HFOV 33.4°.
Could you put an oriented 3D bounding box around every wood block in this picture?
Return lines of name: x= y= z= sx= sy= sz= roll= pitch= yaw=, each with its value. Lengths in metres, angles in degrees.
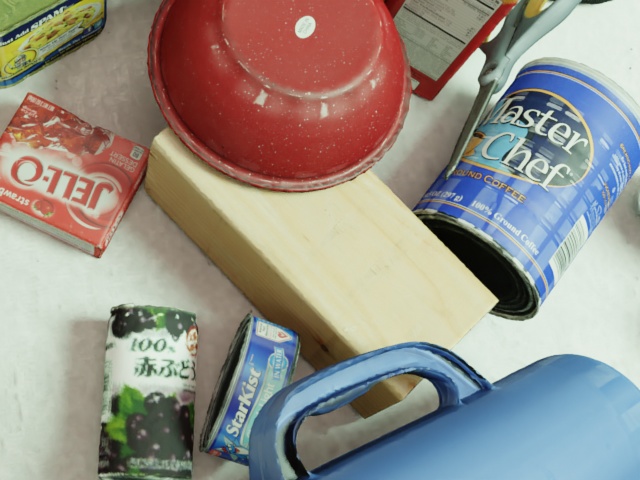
wood block: x=-0.005 y=0.001 z=0.659 sx=0.206 sy=0.091 sz=0.090 roll=46 pitch=70 yaw=4

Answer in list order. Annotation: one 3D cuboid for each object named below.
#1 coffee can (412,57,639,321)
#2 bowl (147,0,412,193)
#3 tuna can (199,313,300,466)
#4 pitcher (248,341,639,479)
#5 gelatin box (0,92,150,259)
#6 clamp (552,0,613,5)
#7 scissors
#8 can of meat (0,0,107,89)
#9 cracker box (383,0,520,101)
coffee can: x=0.134 y=-0.033 z=0.690 sx=0.103 sy=0.103 sz=0.140 roll=39 pitch=71 yaw=1
bowl: x=-0.016 y=-0.111 z=0.613 sx=0.162 sy=0.055 sz=0.162 roll=5 pitch=70 yaw=-13
tuna can: x=-0.042 y=0.089 z=0.631 sx=0.033 sy=0.086 sz=0.086 roll=20 pitch=72 yaw=-7
pitcher: x=0.074 y=0.138 z=0.559 sx=0.242 sy=0.149 sz=0.145 roll=-21 pitch=42 yaw=-40
gelatin box: x=-0.161 y=-0.041 z=0.672 sx=0.089 sy=0.030 sz=0.073 roll=26 pitch=72 yaw=-3
clamp: x=0.230 y=-0.220 z=0.796 sx=0.171 sy=0.039 sz=0.120 roll=-42 pitch=80 yaw=-15
scissors: x=0.129 y=-0.119 z=0.693 sx=0.016 sy=0.096 sz=0.201 roll=45 pitch=36 yaw=-22
can of meat: x=-0.182 y=-0.149 z=0.670 sx=0.102 sy=0.084 sz=0.057 roll=-34 pitch=83 yaw=-18
cracker box: x=0.108 y=-0.206 z=0.674 sx=0.072 sy=0.214 sz=0.164 roll=29 pitch=71 yaw=-4
